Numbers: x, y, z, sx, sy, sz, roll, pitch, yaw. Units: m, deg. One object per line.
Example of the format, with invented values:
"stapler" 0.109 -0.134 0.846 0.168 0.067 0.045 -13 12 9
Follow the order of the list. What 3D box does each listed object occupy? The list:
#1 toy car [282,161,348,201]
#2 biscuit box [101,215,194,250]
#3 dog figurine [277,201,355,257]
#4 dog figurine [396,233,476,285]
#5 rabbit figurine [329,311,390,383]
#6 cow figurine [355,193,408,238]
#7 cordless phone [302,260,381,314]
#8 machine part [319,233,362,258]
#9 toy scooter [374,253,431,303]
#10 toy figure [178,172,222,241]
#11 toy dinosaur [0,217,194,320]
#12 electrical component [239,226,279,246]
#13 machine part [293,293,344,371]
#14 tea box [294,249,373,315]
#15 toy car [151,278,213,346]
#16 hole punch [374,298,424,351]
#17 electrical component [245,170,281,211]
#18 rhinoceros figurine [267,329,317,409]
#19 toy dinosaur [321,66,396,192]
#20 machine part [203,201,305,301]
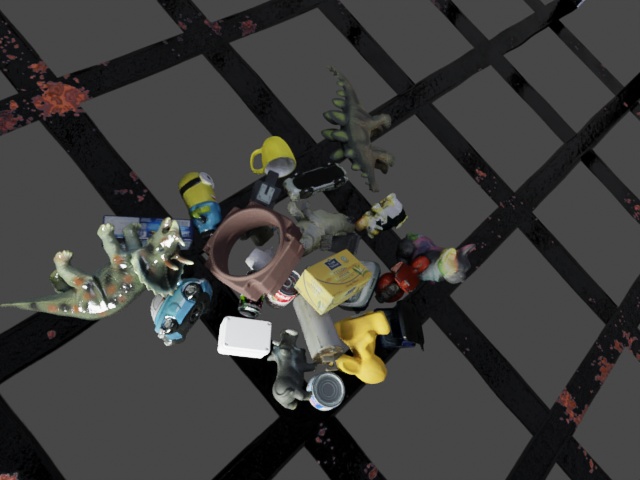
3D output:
"toy car" -0.010 -0.164 1.497 0.202 0.056 0.073 -21 69 -31
"biscuit box" -0.400 -0.015 1.253 0.203 0.063 0.059 3 64 -22
"dog figurine" 0.000 -0.006 1.406 0.190 0.121 0.172 22 91 -31
"dog figurine" 0.311 0.040 1.435 0.108 0.219 0.191 -5 68 -29
"rabbit figurine" 0.105 0.269 1.300 0.162 0.122 0.173 -19 93 -26
"cow figurine" 0.173 -0.055 1.515 0.167 0.068 0.098 -38 90 -32
"cordless phone" 0.052 0.095 1.380 0.184 0.088 0.146 27 58 -3
"machine part" 0.055 0.013 1.386 0.138 0.039 0.084 13 101 -48
"toy scooter" 0.201 0.109 1.364 0.075 0.184 0.135 47 29 -1
"toy figure" -0.293 -0.085 1.324 0.089 0.082 0.180 -9 73 -22
"toy dinosaur" -0.442 0.089 1.117 0.405 0.131 0.192 -36 77 -1
"electrical component" -0.161 -0.029 1.374 0.102 0.045 0.078 -52 120 -30
"machine part" -0.005 0.204 1.271 0.079 0.079 0.243 -2 45 -24
"tea box" 0.034 0.096 1.265 0.098 0.068 0.169 44 38 17
"toy car" -0.318 0.147 1.194 0.103 0.109 0.161 27 67 19
"hole punch" 0.206 0.222 1.388 0.115 0.092 0.142 21 51 -48
"electrical component" -0.146 -0.126 1.424 0.075 0.047 0.119 20 59 -13
"rhinoceros figurine" -0.071 0.289 1.220 0.112 0.073 0.190 32 34 -23
"toy dinosaur" 0.109 -0.337 1.607 0.198 0.105 0.471 2 60 -18
"machine part" -0.155 0.022 1.246 0.201 0.087 0.201 27 76 29
